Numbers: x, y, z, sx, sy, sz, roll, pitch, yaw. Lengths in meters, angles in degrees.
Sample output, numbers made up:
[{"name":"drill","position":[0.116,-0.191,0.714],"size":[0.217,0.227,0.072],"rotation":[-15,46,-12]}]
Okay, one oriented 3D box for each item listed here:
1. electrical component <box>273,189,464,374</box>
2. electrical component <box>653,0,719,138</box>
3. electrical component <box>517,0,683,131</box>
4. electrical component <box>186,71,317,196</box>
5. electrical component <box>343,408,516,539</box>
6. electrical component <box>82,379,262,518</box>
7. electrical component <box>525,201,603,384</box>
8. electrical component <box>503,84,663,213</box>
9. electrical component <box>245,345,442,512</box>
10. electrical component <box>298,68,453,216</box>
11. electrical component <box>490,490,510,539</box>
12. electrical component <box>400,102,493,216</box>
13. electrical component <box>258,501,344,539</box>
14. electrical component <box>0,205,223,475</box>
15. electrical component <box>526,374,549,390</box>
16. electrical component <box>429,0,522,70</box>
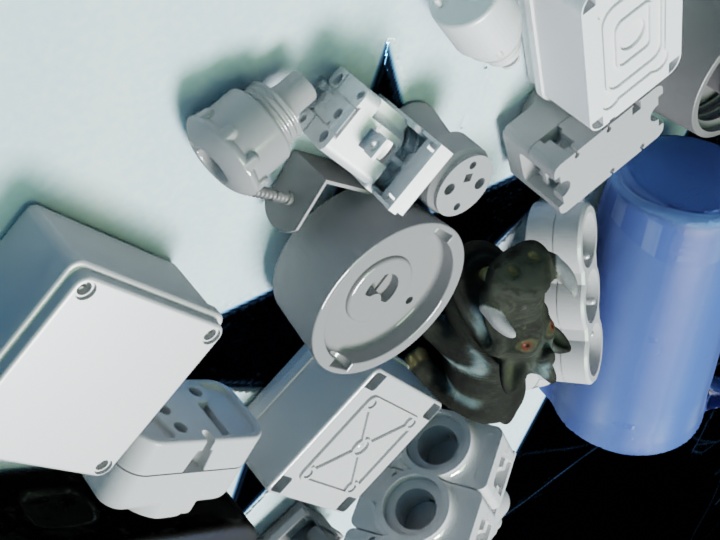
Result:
[{"name":"electrical component","position":[0.000,0.000,0.625],"size":[0.108,0.060,0.108],"rotation":[-28,143,-24]},{"name":"electrical component","position":[0.251,-0.142,0.741],"size":[0.108,0.060,0.108],"rotation":[-28,144,-23]},{"name":"electrical component","position":[0.137,-0.147,0.616],"size":[0.078,0.057,0.113],"rotation":[-38,146,-10]},{"name":"electrical component","position":[-0.048,-0.070,0.515],"size":[0.062,0.048,0.048],"rotation":[-43,147,-15]},{"name":"electrical component","position":[0.047,0.182,0.791],"size":[0.150,0.089,0.061],"rotation":[-68,152,-23]},{"name":"electrical component","position":[-0.113,0.102,0.622],"size":[0.095,0.053,0.059],"rotation":[7,121,-50]},{"name":"electrical component","position":[0.131,0.017,0.778],"size":[0.052,0.074,0.138],"rotation":[-46,133,-54]},{"name":"electrical component","position":[0.139,-0.090,0.681],"size":[0.089,0.055,0.050],"rotation":[-39,146,-9]},{"name":"electrical component","position":[-0.015,0.101,0.722],"size":[0.108,0.056,0.109],"rotation":[-48,147,4]},{"name":"electrical component","position":[0.005,-0.068,0.552],"size":[0.064,0.081,0.042],"rotation":[35,99,-34]},{"name":"electrical component","position":[0.086,0.223,0.965],"size":[0.059,0.053,0.095],"rotation":[16,114,-53]},{"name":"electrical component","position":[0.042,-0.062,0.607],"size":[0.045,0.055,0.045],"rotation":[-28,143,-24]},{"name":"electrical component","position":[-0.064,0.244,0.818],"size":[0.121,0.063,0.078],"rotation":[-43,147,-3]},{"name":"electrical component","position":[-0.141,0.038,0.520],"size":[0.108,0.056,0.109],"rotation":[-50,146,8]},{"name":"electrical component","position":[0.119,0.069,0.834],"size":[0.047,0.055,0.055],"rotation":[-13,135,-34]},{"name":"electrical component","position":[0.067,-0.131,0.574],"size":[0.040,0.040,0.078],"rotation":[-48,147,4]}]
